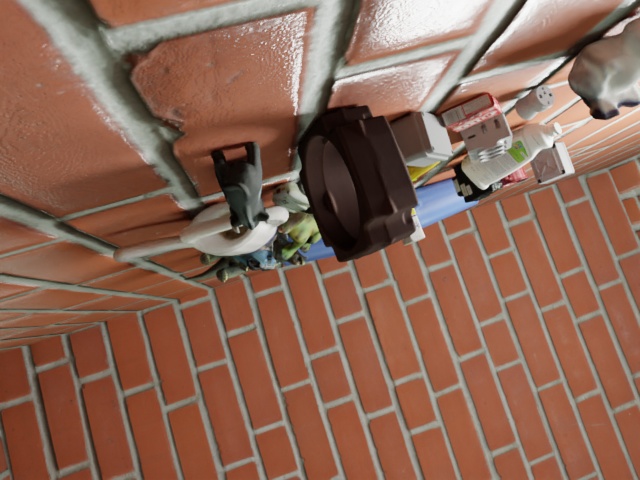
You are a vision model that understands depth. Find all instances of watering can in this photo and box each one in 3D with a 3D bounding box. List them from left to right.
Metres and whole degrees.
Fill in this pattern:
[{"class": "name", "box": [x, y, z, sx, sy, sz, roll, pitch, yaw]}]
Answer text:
[{"class": "watering can", "box": [-0.222, -0.012, 1.057, 0.347, 0.104, 0.224, -14, 174, 11]}]

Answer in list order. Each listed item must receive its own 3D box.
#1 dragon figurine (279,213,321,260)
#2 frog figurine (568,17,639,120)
[{"class": "dragon figurine", "box": [0.004, -0.065, 1.295, 0.239, 0.122, 0.414, -32, 175, 34]}, {"class": "frog figurine", "box": [0.445, -0.274, 0.752, 0.137, 0.125, 0.155, -8, 135, -10]}]
